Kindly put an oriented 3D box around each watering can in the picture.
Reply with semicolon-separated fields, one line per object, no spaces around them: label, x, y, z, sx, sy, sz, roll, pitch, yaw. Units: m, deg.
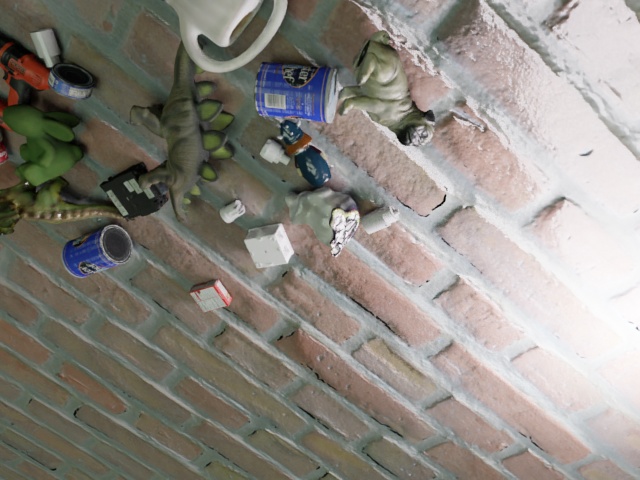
watering can;-0.145;-0.467;0.899;0.223;0.106;0.343;37;109;-9

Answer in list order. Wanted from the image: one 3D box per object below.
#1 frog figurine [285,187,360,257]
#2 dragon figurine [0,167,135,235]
frog figurine;0.003;-0.057;1.127;0.161;0.124;0.134;33;153;39
dragon figurine;-0.673;-0.062;1.196;0.411;0.248;0.119;13;120;8
